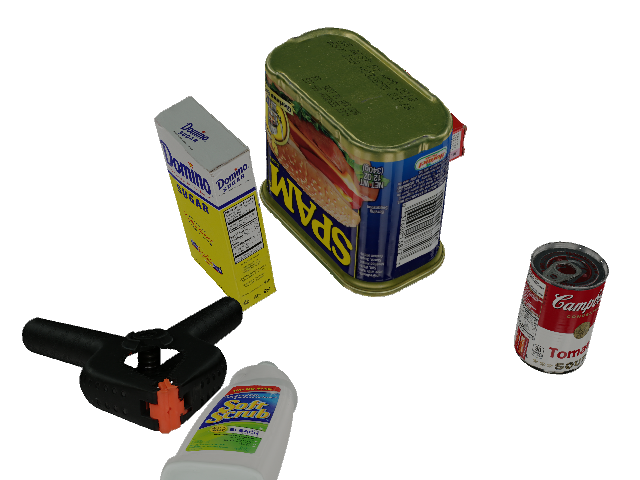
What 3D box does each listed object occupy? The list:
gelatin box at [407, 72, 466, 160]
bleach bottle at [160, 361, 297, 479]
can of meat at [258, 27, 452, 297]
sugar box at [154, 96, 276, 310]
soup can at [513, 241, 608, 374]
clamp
[{"bbox_3d":[0.043,-0.072,0.727,0.089,0.030,0.073,-26,53,-18],"label":"gelatin box"},{"bbox_3d":[-0.081,0.187,1.069,0.102,0.068,0.250,2,19,6],"label":"bleach bottle"},{"bbox_3d":[0.015,-0.038,0.497,0.057,0.084,0.102,-24,49,-25],"label":"can of meat"},{"bbox_3d":[-0.089,-0.028,0.920,0.048,0.176,0.093,-33,51,-18],"label":"sugar box"},{"bbox_3d":[0.215,0.062,0.964,0.068,0.102,0.068,2,35,-2],"label":"soup can"},{"bbox_3d":[-0.108,0.078,0.731,0.164,0.036,0.210,-9,14,-21],"label":"clamp"}]
